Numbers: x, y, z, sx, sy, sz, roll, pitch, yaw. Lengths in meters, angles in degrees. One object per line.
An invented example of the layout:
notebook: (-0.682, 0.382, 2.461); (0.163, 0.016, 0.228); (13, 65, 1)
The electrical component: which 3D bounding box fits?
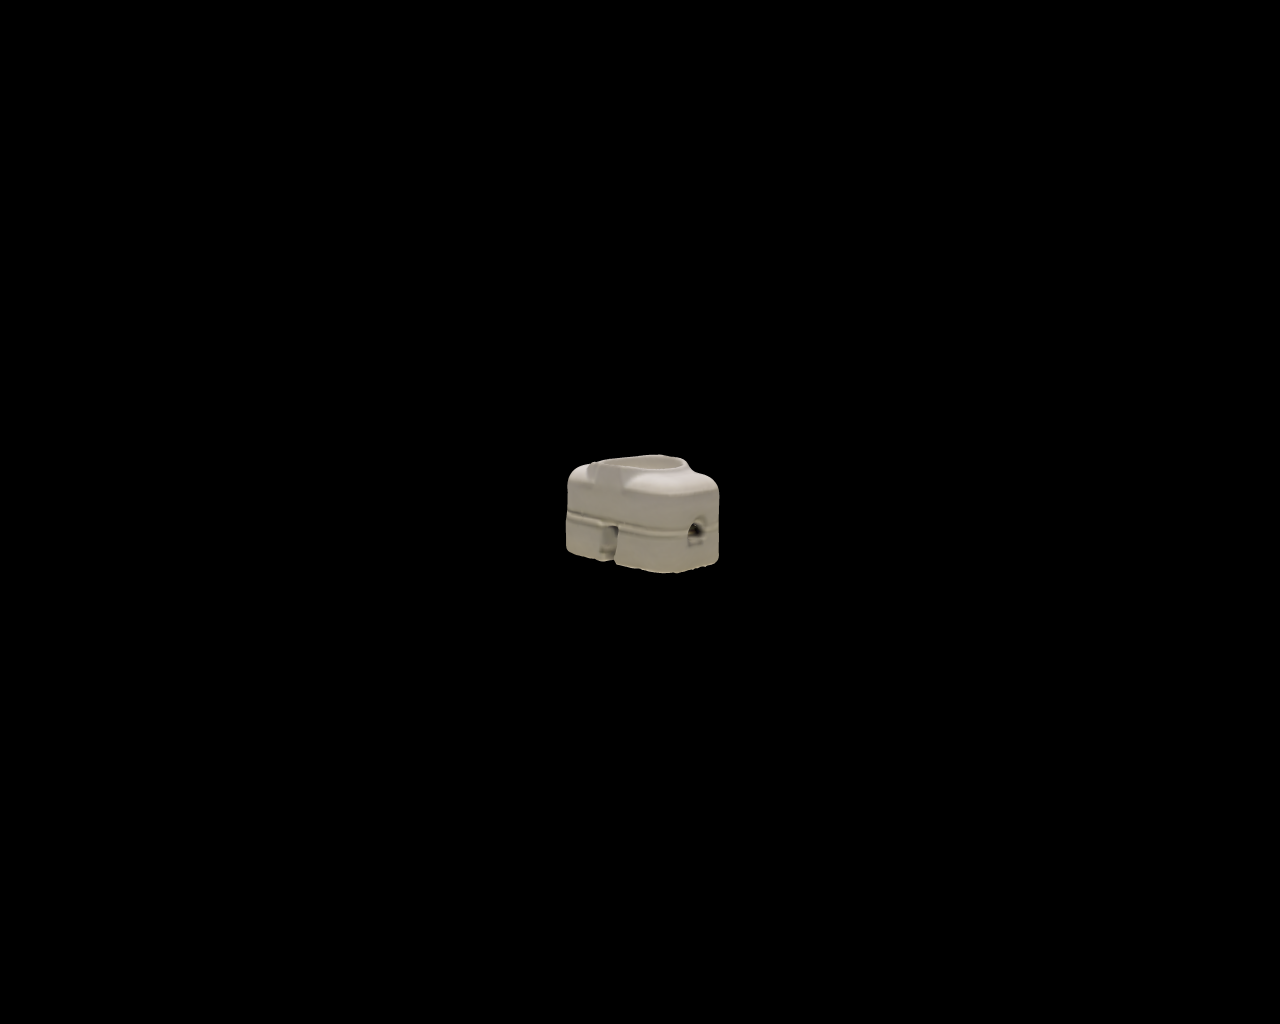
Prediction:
electrical component: (0.001, -0.003, 0.650); (0.054, 0.059, 0.095); (-10, 15, -42)
